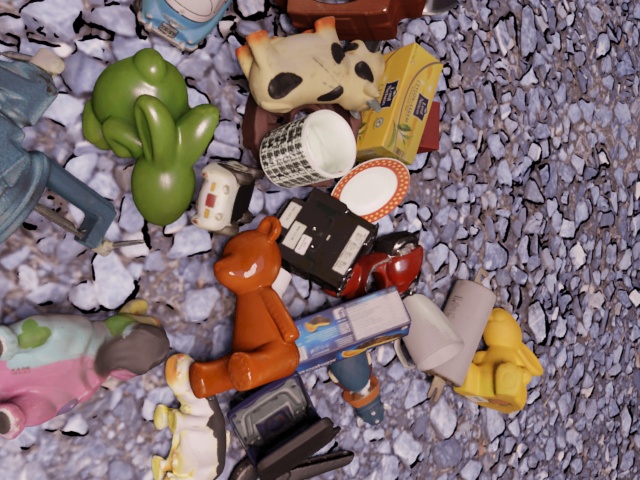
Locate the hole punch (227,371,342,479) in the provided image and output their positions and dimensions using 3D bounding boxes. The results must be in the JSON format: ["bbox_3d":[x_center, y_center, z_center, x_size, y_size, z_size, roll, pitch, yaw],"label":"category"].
[{"bbox_3d":[-0.049,0.243,0.691,0.142,0.092,0.115,-31,149,-20],"label":"hole punch"}]

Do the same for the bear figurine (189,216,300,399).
[{"bbox_3d":[-0.092,0.075,0.646,0.132,0.120,0.195,-5,80,-49],"label":"bear figurine"}]

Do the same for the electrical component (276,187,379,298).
[{"bbox_3d":[-0.002,-0.002,0.737,0.134,0.058,0.115,31,73,10],"label":"electrical component"}]

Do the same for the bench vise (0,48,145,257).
[{"bbox_3d":[-0.295,-0.068,0.551,0.240,0.129,0.223,46,56,-47],"label":"bench vise"}]

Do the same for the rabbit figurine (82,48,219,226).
[{"bbox_3d":[-0.169,-0.105,0.585,0.121,0.159,0.170,-7,76,-39],"label":"rabbit figurine"}]

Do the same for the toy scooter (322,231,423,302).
[{"bbox_3d":[0.088,0.070,0.817,0.184,0.075,0.135,-20,101,-27],"label":"toy scooter"}]

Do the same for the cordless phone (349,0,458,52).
[{"bbox_3d":[0.101,-0.306,0.777,0.088,0.147,0.184,33,79,-54],"label":"cordless phone"}]

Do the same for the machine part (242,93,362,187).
[{"bbox_3d":[-0.024,-0.158,0.751,0.179,0.056,0.179,-1,93,-31],"label":"machine part"}]

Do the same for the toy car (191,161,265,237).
[{"bbox_3d":[-0.106,-0.053,0.631,0.056,0.202,0.073,15,99,-2],"label":"toy car"}]

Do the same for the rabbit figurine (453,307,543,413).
[{"bbox_3d":[0.329,0.209,0.954,0.162,0.122,0.173,29,57,-33],"label":"rabbit figurine"}]

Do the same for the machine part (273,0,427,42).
[{"bbox_3d":[0.044,-0.370,0.708,0.087,0.201,0.201,18,80,-72],"label":"machine part"}]

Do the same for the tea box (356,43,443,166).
[{"bbox_3d":[0.110,-0.197,0.811,0.068,0.098,0.169,26,76,-31],"label":"tea box"}]

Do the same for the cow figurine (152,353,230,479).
[{"bbox_3d":[-0.152,0.223,0.670,0.098,0.068,0.167,4,92,-38],"label":"cow figurine"}]

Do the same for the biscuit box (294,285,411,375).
[{"bbox_3d":[0.020,0.129,0.728,0.203,0.062,0.059,-19,64,-4],"label":"biscuit box"}]

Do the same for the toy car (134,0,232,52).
[{"bbox_3d":[-0.150,-0.315,0.641,0.109,0.103,0.161,29,74,-29],"label":"toy car"}]

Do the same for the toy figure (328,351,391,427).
[{"bbox_3d":[0.058,0.212,0.810,0.154,0.064,0.058,66,23,-21],"label":"toy figure"}]

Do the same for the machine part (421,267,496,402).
[{"bbox_3d":[0.233,0.156,0.909,0.079,0.079,0.243,35,74,-28],"label":"machine part"}]

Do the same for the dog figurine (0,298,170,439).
[{"bbox_3d":[-0.276,0.123,0.577,0.219,0.192,0.108,-8,93,-67],"label":"dog figurine"}]

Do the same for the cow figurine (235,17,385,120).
[{"bbox_3d":[0.002,-0.208,0.684,0.195,0.086,0.127,-21,101,-28],"label":"cow figurine"}]

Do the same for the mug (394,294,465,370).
[{"bbox_3d":[0.160,0.147,0.855,0.081,0.109,0.107,5,47,-38],"label":"mug"}]
